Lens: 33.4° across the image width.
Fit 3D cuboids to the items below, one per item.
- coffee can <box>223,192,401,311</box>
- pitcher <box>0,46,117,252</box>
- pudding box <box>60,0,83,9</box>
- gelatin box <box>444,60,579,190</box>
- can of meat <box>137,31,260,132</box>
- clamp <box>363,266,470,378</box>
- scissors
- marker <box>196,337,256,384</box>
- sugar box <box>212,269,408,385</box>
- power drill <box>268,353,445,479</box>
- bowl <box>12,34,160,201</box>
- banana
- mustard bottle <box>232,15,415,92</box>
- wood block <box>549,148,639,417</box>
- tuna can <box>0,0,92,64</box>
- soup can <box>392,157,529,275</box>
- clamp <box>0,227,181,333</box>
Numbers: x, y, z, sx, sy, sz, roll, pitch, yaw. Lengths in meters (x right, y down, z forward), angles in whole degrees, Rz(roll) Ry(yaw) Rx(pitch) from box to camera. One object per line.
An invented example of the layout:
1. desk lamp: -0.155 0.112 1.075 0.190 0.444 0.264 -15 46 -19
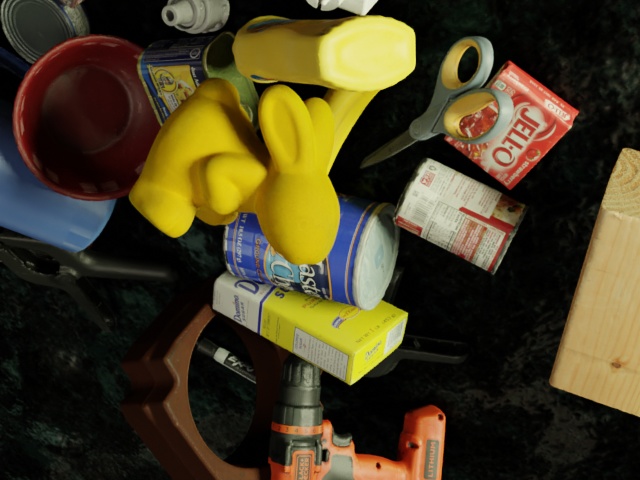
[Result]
1. coffee can: -0.007 0.001 1.015 0.140 0.102 0.103 13 132 21
2. pitcher: -0.324 -0.090 1.073 0.242 0.145 0.149 26 128 -30
3. pudding box: -0.238 -0.279 0.962 0.090 0.039 0.114 34 136 1
4. gelatin box: 0.158 -0.095 0.887 0.073 0.030 0.089 37 136 -2
5. can of meat: -0.112 -0.139 0.993 0.084 0.057 0.102 2 127 31
6. clamp: 0.059 0.091 1.098 0.172 0.039 0.120 -21 104 39
7. scissors: 0.091 -0.115 0.911 0.202 0.016 0.096 -1 90 57
8. marker: -0.093 0.148 1.249 0.121 0.020 0.020 29 136 7
9. sugar box: -0.012 0.069 1.054 0.176 0.093 0.048 27 127 27
10. power drill: 0.037 0.209 1.114 0.187 0.184 0.057 5 -179 -22
11. bowl: -0.219 -0.121 1.034 0.055 0.162 0.162 35 154 60
12. banana: 0.011 -0.094 0.935 0.037 0.069 0.198 23 118 -19
13. mustard bottle: -0.016 -0.157 0.883 0.192 0.096 0.058 16 115 52
14. wood block: 0.264 0.039 0.895 0.091 0.090 0.206 18 133 15
15. tuna can: -0.266 -0.211 1.040 0.086 0.033 0.086 16 133 18
16. soup can: 0.123 -0.022 0.942 0.102 0.068 0.069 27 135 9
17. clamp: -0.272 0.028 1.199 0.209 0.036 0.165 33 134 -31
